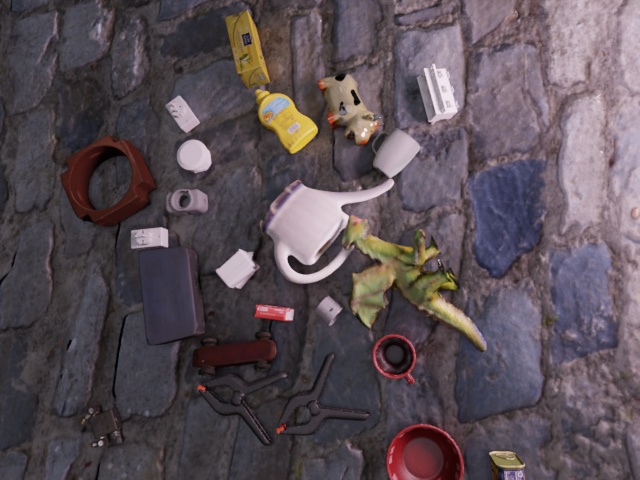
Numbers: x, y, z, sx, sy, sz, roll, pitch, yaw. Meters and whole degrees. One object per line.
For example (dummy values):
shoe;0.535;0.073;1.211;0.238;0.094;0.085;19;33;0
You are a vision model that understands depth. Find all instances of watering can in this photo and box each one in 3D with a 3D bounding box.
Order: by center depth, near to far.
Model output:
watering can;0.004;-0.062;1.234;0.225;0.351;0.102;36;-15;10

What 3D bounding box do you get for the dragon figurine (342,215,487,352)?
dragon figurine;0.184;0.116;1.167;0.241;0.410;0.123;-27;0;13
